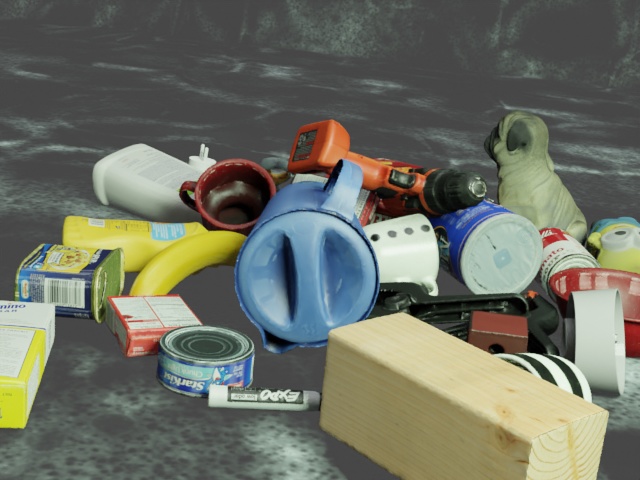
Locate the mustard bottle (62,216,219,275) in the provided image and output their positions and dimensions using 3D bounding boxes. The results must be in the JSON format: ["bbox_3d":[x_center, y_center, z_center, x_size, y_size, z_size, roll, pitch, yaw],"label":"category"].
[{"bbox_3d":[-0.186,0.008,1.179,0.191,0.058,0.096,2,12,-12],"label":"mustard bottle"}]

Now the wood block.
[{"bbox_3d":[0.102,0.137,0.813,0.090,0.091,0.206,-9,23,-40],"label":"wood block"}]

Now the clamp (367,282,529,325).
[{"bbox_3d":[0.076,0.078,1.046,0.164,0.036,0.210,-24,20,-32],"label":"clamp"}]

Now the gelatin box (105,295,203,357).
[{"bbox_3d":[-0.157,0.081,1.007,0.073,0.030,0.089,-1,19,-24],"label":"gelatin box"}]

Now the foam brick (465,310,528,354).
[{"bbox_3d":[0.152,0.108,0.942,0.053,0.078,0.051,6,19,7],"label":"foam brick"}]

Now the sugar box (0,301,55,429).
[{"bbox_3d":[-0.277,0.099,0.887,0.093,0.048,0.176,4,14,-7],"label":"sugar box"}]

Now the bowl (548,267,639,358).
[{"bbox_3d":[0.317,0.080,1.118,0.162,0.055,0.162,5,18,-2],"label":"bowl"}]

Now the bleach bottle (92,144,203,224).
[{"bbox_3d":[-0.172,-0.050,1.360,0.251,0.068,0.102,24,40,34],"label":"bleach bottle"}]

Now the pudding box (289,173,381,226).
[{"bbox_3d":[0.006,-0.031,1.308,0.114,0.090,0.039,16,-19,25],"label":"pudding box"}]

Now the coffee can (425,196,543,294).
[{"bbox_3d":[0.181,0.000,1.250,0.102,0.103,0.140,-1,18,-21],"label":"coffee can"}]

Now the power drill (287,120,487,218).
[{"bbox_3d":[0.071,-0.074,1.186,0.187,0.057,0.185,21,-11,-24],"label":"power drill"}]

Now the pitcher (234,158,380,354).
[{"bbox_3d":[-0.007,0.001,1.081,0.149,0.145,0.243,-22,12,5],"label":"pitcher"}]

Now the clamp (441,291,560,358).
[{"bbox_3d":[0.204,0.090,1.077,0.120,0.039,0.171,16,24,30],"label":"clamp"}]

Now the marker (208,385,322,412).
[{"bbox_3d":[-0.033,0.134,0.895,0.121,0.020,0.020,4,18,-7],"label":"marker"}]

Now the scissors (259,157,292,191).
[{"bbox_3d":[-0.081,-0.070,1.379,0.096,0.016,0.202,2,-14,-7],"label":"scissors"}]

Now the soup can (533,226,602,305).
[{"bbox_3d":[0.281,0.032,1.240,0.068,0.068,0.102,4,18,-7],"label":"soup can"}]

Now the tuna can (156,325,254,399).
[{"bbox_3d":[-0.100,0.106,0.939,0.086,0.034,0.086,5,18,-2],"label":"tuna can"}]

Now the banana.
[{"bbox_3d":[-0.127,0.028,1.119,0.197,0.069,0.037,-13,-17,-43],"label":"banana"}]

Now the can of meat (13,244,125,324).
[{"bbox_3d":[-0.248,0.041,1.060,0.084,0.057,0.102,5,17,3],"label":"can of meat"}]

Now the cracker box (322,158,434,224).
[{"bbox_3d":[0.088,-0.049,1.425,0.164,0.072,0.213,15,20,27],"label":"cracker box"}]

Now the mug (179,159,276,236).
[{"bbox_3d":[-0.109,-0.038,1.245,0.117,0.081,0.093,15,63,5],"label":"mug"}]
